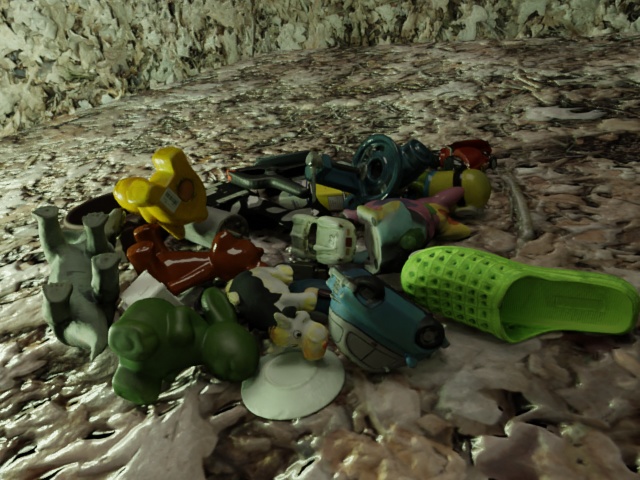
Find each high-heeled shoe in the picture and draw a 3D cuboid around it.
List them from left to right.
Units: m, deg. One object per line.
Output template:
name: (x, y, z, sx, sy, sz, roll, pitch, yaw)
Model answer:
high-heeled shoe: (-0.088, -0.018, 1.015, 0.249, 0.086, 0.145, -21, 57, 24)

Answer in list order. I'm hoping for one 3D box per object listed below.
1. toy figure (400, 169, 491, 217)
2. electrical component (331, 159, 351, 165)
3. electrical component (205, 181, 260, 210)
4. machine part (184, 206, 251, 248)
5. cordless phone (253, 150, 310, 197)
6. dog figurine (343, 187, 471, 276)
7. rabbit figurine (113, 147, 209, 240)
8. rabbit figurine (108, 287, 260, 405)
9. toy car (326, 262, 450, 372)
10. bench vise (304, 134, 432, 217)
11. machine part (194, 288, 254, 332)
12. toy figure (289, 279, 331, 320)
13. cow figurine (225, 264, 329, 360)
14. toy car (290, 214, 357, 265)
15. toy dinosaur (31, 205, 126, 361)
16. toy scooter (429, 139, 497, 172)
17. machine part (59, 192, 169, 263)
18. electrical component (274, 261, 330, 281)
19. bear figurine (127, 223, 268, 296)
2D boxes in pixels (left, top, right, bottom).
toy figure: (0.222, -0.091, 0.987, 0.180, 0.089, 0.082, 15, 43, 36)
electrical component: (0.039, -0.150, 1.211, 0.075, 0.047, 0.119, -27, 31, -31)
electrical component: (-0.204, -0.081, 1.154, 0.115, 0.058, 0.134, -21, 29, -26)
machine part: (-0.217, -0.026, 1.032, 0.244, 0.079, 0.079, 14, 36, 42)
cordless phone: (-0.086, -0.179, 1.279, 0.147, 0.088, 0.184, -13, 23, -4)
dog figurine: (0.155, -0.023, 0.847, 0.219, 0.108, 0.192, -15, 6, -18)
rabbit figurine: (-0.281, -0.079, 0.943, 0.173, 0.162, 0.122, 1, 64, 33)
rabbit figurine: (-0.157, 0.137, 0.686, 0.170, 0.121, 0.159, 10, 21, 5)
toy car: (0.066, 0.103, 0.639, 0.103, 0.161, 0.109, -57, 22, 2)
bench vise: (0.063, -0.103, 0.920, 0.240, 0.129, 0.224, 7, -23, -38)
machine part: (-0.122, 0.100, 0.796, 0.139, 0.039, 0.084, 0, 34, 16)
toy figure: (0.028, 0.084, 0.746, 0.155, 0.057, 0.064, 2, 10, 28)
cow figurine: (-0.057, 0.091, 0.686, 0.098, 0.068, 0.168, 3, 23, -30)
toy car: (-0.002, -0.003, 0.851, 0.056, 0.073, 0.202, 1, 3, -27)
toy dinosaur: (-0.358, 0.079, 0.812, 0.131, 0.192, 0.405, -7, 41, -16)
toy scooter: (0.313, -0.168, 1.125, 0.135, 0.075, 0.184, -11, 22, -5)
machine part: (-0.418, -0.033, 1.107, 0.202, 0.087, 0.201, -5, 28, 14)
electrical component: (-0.028, 0.058, 0.841, 0.102, 0.045, 0.078, 2, 1, 18)
bear figurine: (-0.191, 0.025, 0.869, 0.196, 0.131, 0.120, -17, 26, 0)
